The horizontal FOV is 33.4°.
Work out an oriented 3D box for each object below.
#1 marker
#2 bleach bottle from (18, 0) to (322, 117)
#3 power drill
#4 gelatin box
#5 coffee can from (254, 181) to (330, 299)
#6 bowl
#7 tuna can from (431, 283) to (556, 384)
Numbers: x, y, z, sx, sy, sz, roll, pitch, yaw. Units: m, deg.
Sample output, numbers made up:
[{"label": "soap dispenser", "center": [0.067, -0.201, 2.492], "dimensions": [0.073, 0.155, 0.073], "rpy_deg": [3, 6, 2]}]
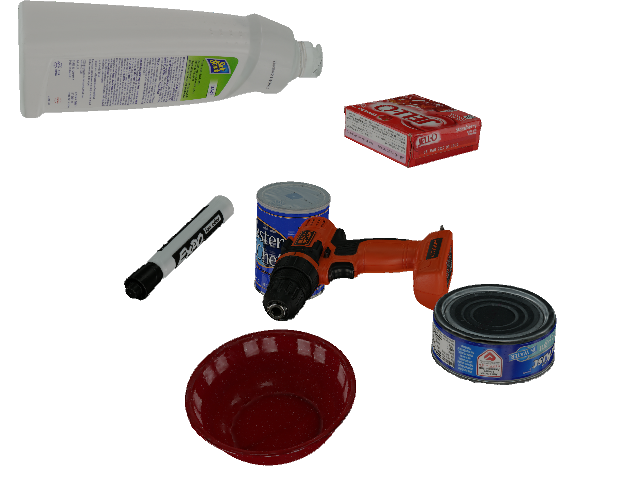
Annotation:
[{"label": "marker", "center": [-0.100, 0.005, 0.763], "dimensions": [0.020, 0.020, 0.121], "rpy_deg": [0, 31, 32]}, {"label": "bleach bottle", "center": [-0.124, -0.150, 0.899], "dimensions": [0.250, 0.068, 0.103], "rpy_deg": [-1, -28, -15]}, {"label": "power drill", "center": [0.043, 0.033, 1.142], "dimensions": [0.188, 0.057, 0.184], "rpy_deg": [4, 31, 14]}, {"label": "gelatin box", "center": [0.073, -0.091, 0.860], "dimensions": [0.073, 0.030, 0.089], "rpy_deg": [-15, 28, -31]}, {"label": "coffee can", "center": [-0.040, 0.000, 1.500], "dimensions": [0.103, 0.140, 0.103], "rpy_deg": [3, 25, -1]}, {"label": "bowl", "center": [-0.044, 0.158, 1.009], "dimensions": [0.162, 0.055, 0.162], "rpy_deg": [-5, 38, 3]}, {"label": "tuna can", "center": [0.120, 0.063, 0.740], "dimensions": [0.086, 0.034, 0.086], "rpy_deg": [-1, 25, 0]}]
